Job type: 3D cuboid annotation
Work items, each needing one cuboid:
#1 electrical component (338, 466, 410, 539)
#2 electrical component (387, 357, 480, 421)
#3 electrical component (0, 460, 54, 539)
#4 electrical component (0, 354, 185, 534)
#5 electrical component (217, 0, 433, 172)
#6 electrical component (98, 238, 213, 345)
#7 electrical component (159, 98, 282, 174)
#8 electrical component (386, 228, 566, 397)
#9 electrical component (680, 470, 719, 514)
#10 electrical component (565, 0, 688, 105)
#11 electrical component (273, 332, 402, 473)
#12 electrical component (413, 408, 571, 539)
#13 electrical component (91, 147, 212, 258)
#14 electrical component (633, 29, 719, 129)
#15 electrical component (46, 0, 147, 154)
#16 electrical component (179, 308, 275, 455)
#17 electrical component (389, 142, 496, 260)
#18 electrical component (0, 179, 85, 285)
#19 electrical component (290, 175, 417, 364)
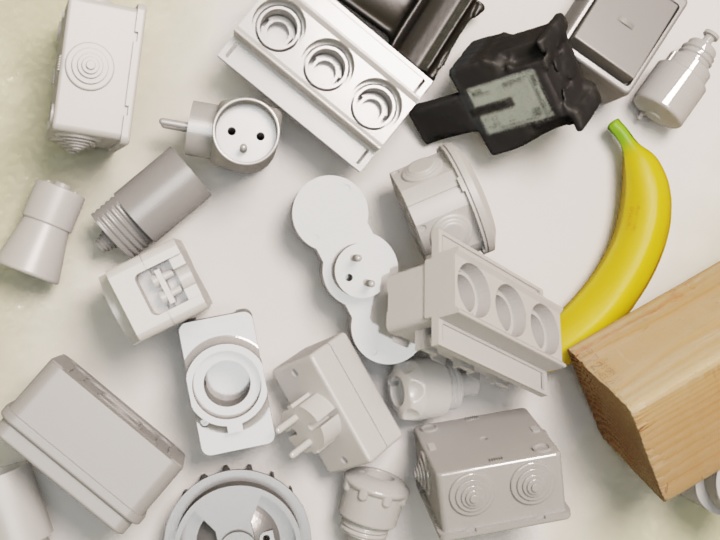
[{"bbox_3d":[0.005,0.171,0.749,0.048,0.048,0.062,15,96,-6],"label":"electrical component"},{"bbox_3d":[0.053,0.082,0.754,0.062,0.043,0.043,-3,91,-25],"label":"electrical component"},{"bbox_3d":[-0.231,0.174,0.724,0.043,0.043,0.081,-18,93,-6],"label":"electrical component"},{"bbox_3d":[-0.177,0.114,0.711,0.113,0.078,0.057,41,84,-5],"label":"electrical component"},{"bbox_3d":[-0.024,-0.134,0.732,0.121,0.063,0.078,39,87,-5],"label":"electrical component"},{"bbox_3d":[-0.134,0.014,0.708,0.056,0.089,0.050,-27,93,-5],"label":"electrical component"},{"bbox_3d":[-0.094,-0.091,0.718,0.079,0.077,0.043,9,90,-6],"label":"electrical component"},{"bbox_3d":[0.077,0.033,0.715,0.121,0.063,0.078,27,55,-42],"label":"electrical component"},{"bbox_3d":[0.253,0.149,0.756,0.043,0.081,0.043,0,91,-6],"label":"electrical component"},{"bbox_3d":[0.181,-0.174,0.754,0.062,0.061,0.096,34,87,-6],"label":"electrical component"},{"bbox_3d":[-0.027,0.099,0.725,0.076,0.047,0.083,-33,95,-44],"label":"electrical component"},{"bbox_3d":[0.086,0.135,0.730,0.100,0.099,0.048,-9,105,-6],"label":"electrical component"},{"bbox_3d":[-0.145,-0.041,0.730,0.081,0.043,0.043,-40,95,-4],"label":"electrical component"},{"bbox_3d":[0.230,-0.138,0.770,0.040,0.040,0.078,36,87,-5],"label":"electrical component"},{"bbox_3d":[-0.174,-0.125,0.699,0.048,0.100,0.099,7,90,-19],"label":"electrical component"},{"bbox_3d":[-0.090,0.075,0.731,0.050,0.056,0.089,-11,92,-6],"label":"electrical component"},{"bbox_3d":[0.057,-0.042,0.734,0.051,0.080,0.080,-23,93,0],"label":"electrical component"},{"bbox_3d":[-0.213,-0.028,0.725,0.044,0.044,0.065,21,84,-6],"label":"electrical component"},{"bbox_3d":[0.000,0.000,0.731,0.052,0.074,0.138,-28,93,-5],"label":"electrical component"}]
